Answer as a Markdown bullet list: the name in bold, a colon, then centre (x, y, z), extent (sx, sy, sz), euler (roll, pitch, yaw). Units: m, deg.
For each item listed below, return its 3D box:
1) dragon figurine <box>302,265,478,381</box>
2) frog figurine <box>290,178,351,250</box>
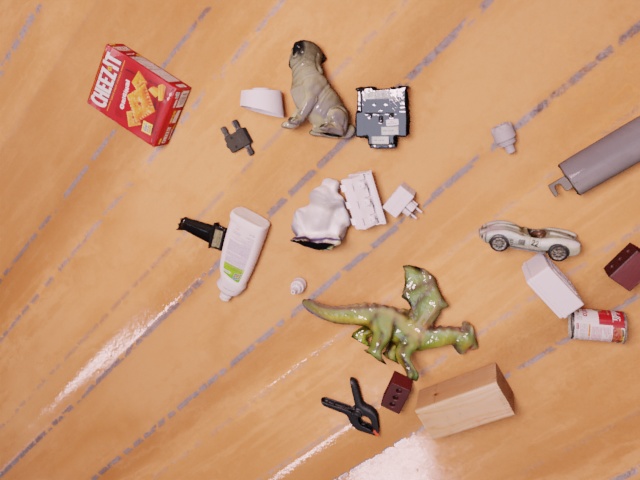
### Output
- **dragon figurine**: centre (0.182, 0.169, 1.218), extent (0.411, 0.122, 0.242), euler (32, 95, 4)
- **frog figurine**: centre (0.004, -0.061, 1.203), extent (0.137, 0.121, 0.162), euler (-2, 70, 26)
